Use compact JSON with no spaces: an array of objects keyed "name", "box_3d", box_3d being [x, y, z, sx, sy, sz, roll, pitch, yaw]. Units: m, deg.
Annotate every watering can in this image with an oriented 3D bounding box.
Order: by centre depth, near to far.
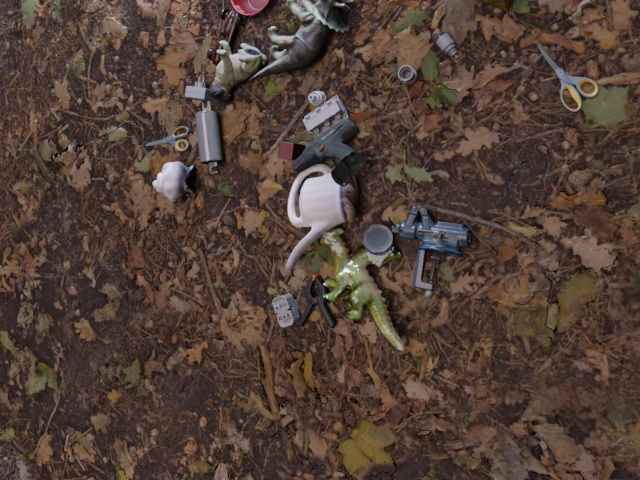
[{"name":"watering can","box_3d":[0.005,-0.076,1.507,0.224,0.102,0.354,-6,64,24]}]

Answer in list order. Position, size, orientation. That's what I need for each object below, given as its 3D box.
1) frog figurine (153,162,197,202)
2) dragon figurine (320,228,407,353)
[{"name":"frog figurine","box_3d":[-0.516,-0.201,1.774,0.159,0.125,0.135,1,113,14]},{"name":"dragon figurine","box_3d":[0.141,0.107,1.487,0.414,0.122,0.241,36,98,20]}]
